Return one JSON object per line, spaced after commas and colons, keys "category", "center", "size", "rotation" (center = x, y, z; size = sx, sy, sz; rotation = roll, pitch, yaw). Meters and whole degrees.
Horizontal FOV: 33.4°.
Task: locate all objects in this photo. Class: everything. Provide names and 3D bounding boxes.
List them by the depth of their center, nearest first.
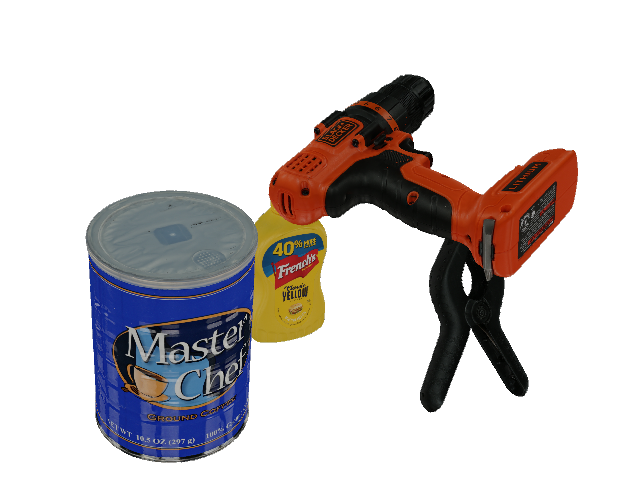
{"category": "coffee can", "center": [-0.093, 0.054, 0.676], "size": [0.103, 0.140, 0.103], "rotation": [3, 32, -2]}
{"category": "power drill", "center": [0.083, -0.052, 0.766], "size": [0.188, 0.057, 0.184], "rotation": [19, 46, 32]}
{"category": "clamp", "center": [0.129, 0.073, 0.971], "size": [0.120, 0.171, 0.039], "rotation": [-14, 2, -38]}
{"category": "mustard bottle", "center": [-0.039, 0.021, 1.229], "size": [0.096, 0.192, 0.058], "rotation": [-11, 29, -26]}
